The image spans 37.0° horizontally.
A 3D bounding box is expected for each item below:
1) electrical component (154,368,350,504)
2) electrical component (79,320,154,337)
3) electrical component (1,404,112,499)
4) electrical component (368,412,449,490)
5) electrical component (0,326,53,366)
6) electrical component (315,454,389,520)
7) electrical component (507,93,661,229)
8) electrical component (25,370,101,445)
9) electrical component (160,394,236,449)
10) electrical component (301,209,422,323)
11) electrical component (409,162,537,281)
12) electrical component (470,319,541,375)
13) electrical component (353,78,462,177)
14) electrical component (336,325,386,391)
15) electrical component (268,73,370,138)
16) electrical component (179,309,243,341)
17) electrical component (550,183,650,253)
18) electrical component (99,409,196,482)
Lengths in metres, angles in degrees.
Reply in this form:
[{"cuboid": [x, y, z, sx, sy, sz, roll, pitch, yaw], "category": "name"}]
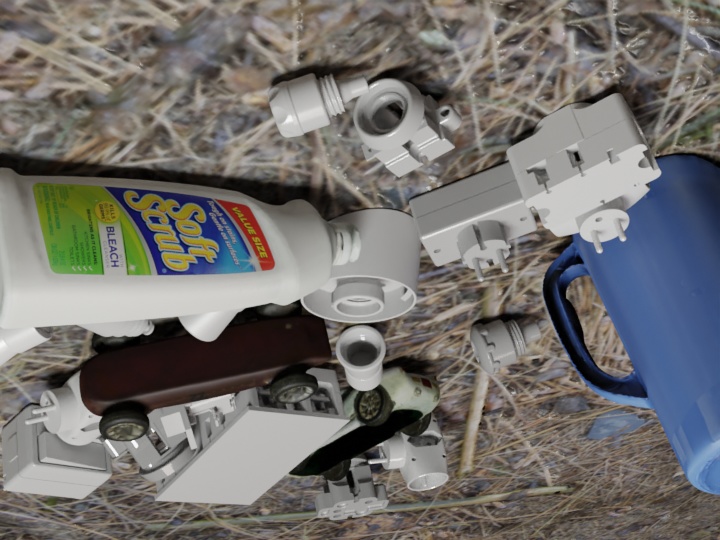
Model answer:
[{"cuboid": [-0.109, 0.153, 1.015, 0.105, 0.060, 0.186, 11, 140, -35], "category": "electrical component"}, {"cuboid": [-0.187, 0.031, 0.815, 0.040, 0.040, 0.078, -28, 145, 21], "category": "electrical component"}, {"cuboid": [-0.265, 0.163, 0.968, 0.096, 0.061, 0.061, 18, 136, -40], "category": "electrical component"}, {"cuboid": [0.044, 0.185, 1.108, 0.079, 0.077, 0.043, -3, 146, -17], "category": "electrical component"}, {"cuboid": [-0.266, 0.048, 0.811, 0.065, 0.044, 0.044, -25, 147, 8], "category": "electrical component"}, {"cuboid": [-0.013, 0.236, 1.183, 0.078, 0.057, 0.058, -5, 147, -14], "category": "electrical component"}, {"cuboid": [0.157, -0.079, 0.763, 0.089, 0.055, 0.050, -27, 146, 19], "category": "electrical component"}, {"cuboid": [-0.244, 0.116, 0.910, 0.079, 0.043, 0.077, -9, 152, -43], "category": "electrical component"}, {"cuboid": [-0.141, 0.104, 0.909, 0.064, 0.081, 0.042, -17, 151, -12], "category": "electrical component"}, {"cuboid": [0.000, 0.000, 0.841, 0.099, 0.064, 0.099, 0, 154, 0], "category": "electrical component"}, {"cuboid": [0.089, -0.026, 0.800, 0.083, 0.075, 0.047, -21, 147, 10], "category": "electrical component"}, {"cuboid": [0.135, 0.065, 0.991, 0.062, 0.048, 0.048, -20, 148, -4], "category": "electrical component"}, {"cuboid": [0.026, -0.094, 0.700, 0.066, 0.048, 0.055, -27, 153, 19], "category": "electrical component"}, {"cuboid": [0.002, 0.082, 0.968, 0.044, 0.044, 0.065, -13, 153, -3], "category": "electrical component"}, {"cuboid": [-0.025, -0.107, 0.671, 0.061, 0.035, 0.035, -18, 148, 2], "category": "electrical component"}, {"cuboid": [-0.105, 0.020, 0.830, 0.065, 0.044, 0.044, -37, 141, 24], "category": "electrical component"}, {"cuboid": [0.176, -0.048, 0.798, 0.077, 0.079, 0.043, -29, 139, 22], "category": "electrical component"}, {"cuboid": [-0.183, 0.150, 0.957, 0.078, 0.057, 0.058, -36, -165, -16], "category": "electrical component"}]
